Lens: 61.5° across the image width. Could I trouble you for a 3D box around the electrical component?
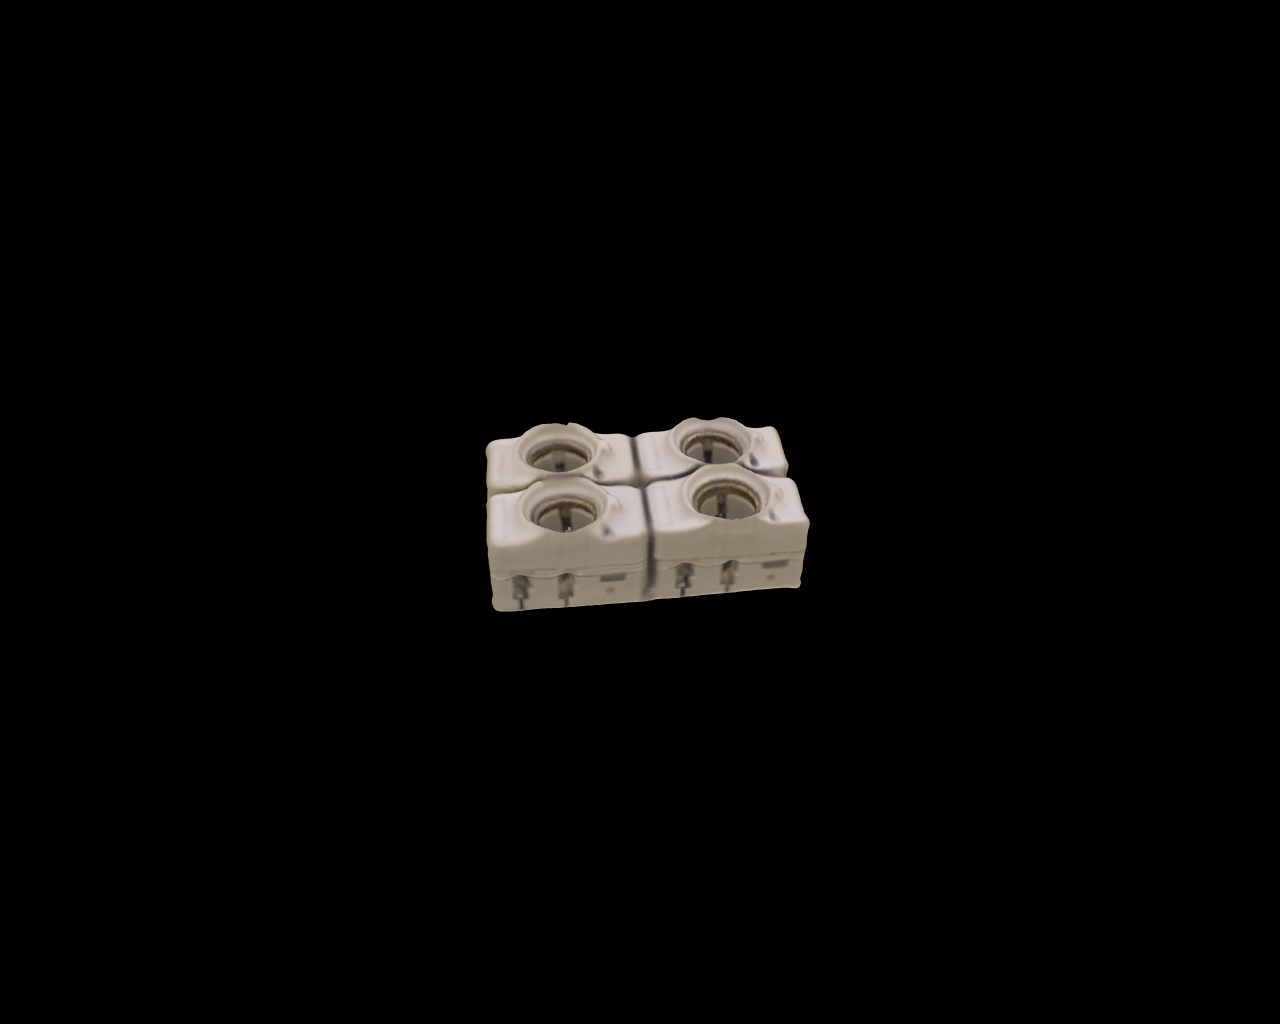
[{"bbox_3d":[0.001,-0.003,0.650,0.186,0.060,0.105,-4,39,-4],"label":"electrical component"}]
